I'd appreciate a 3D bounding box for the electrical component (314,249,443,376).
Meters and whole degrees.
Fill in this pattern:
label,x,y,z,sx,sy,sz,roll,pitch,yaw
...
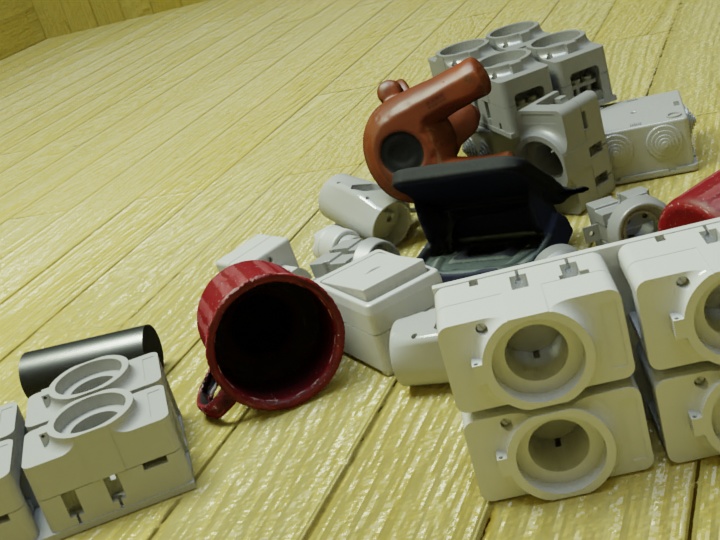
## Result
label,x,y,z,sx,sy,sz,roll,pitch,yaw
electrical component,0.011,0.023,0.753,0.062,0.061,0.096,-27,24,-24

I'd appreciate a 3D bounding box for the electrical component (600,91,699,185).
label,x,y,z,sx,sy,sz,roll,pitch,yaw
electrical component,0.242,-0.116,0.935,0.100,0.048,0.099,-10,23,15

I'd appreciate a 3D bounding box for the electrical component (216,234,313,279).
label,x,y,z,sx,sy,sz,roll,pitch,yaw
electrical component,-0.060,0.015,0.814,0.047,0.065,0.077,-36,28,-32

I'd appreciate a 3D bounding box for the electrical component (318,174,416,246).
label,x,y,z,sx,sy,sz,roll,pitch,yaw
electrical component,0.017,-0.054,0.949,0.079,0.043,0.077,-8,27,-40

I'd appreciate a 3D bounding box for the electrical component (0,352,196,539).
label,x,y,z,sx,sy,sz,roll,pitch,yaw
electrical component,-0.206,0.120,0.677,0.186,0.060,0.105,-20,22,-8

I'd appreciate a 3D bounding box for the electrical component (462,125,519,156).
label,x,y,z,sx,sy,sz,roll,pitch,yaw
electrical component,0.152,-0.134,1.046,0.100,0.048,0.100,-21,22,-11

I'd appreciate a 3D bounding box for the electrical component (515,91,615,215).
label,x,y,z,sx,sy,sz,roll,pitch,yaw
electrical component,0.167,-0.095,0.886,0.056,0.089,0.050,-31,26,-33

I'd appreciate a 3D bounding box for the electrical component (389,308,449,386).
label,x,y,z,sx,sy,sz,roll,pitch,yaw
electrical component,0.067,0.041,0.693,0.077,0.043,0.079,-7,23,22

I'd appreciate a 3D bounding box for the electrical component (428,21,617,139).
label,x,y,z,sx,sy,sz,roll,pitch,yaw
electrical component,0.147,-0.187,1.025,0.105,0.060,0.186,-21,22,-10

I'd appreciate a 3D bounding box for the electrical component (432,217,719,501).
label,x,y,z,sx,sy,sz,roll,pitch,yaw
electrical component,0.140,0.045,0.546,0.186,0.105,0.060,-14,22,8

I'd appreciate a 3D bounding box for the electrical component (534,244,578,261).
label,x,y,z,sx,sy,sz,roll,pitch,yaw
electrical component,0.142,0.009,0.723,0.040,0.040,0.046,-20,27,-8

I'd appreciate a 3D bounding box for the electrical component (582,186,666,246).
label,x,y,z,sx,sy,sz,roll,pitch,yaw
electrical component,0.196,-0.033,0.776,0.066,0.048,0.055,-18,14,-2

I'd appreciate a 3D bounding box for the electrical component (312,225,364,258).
label,x,y,z,sx,sy,sz,roll,pitch,yaw
electrical component,-0.011,-0.017,0.902,0.035,0.035,0.061,-30,28,-31

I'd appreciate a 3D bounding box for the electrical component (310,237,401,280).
label,x,y,z,sx,sy,sz,roll,pitch,yaw
electrical component,0.000,0.000,0.839,0.055,0.048,0.066,-5,23,45
